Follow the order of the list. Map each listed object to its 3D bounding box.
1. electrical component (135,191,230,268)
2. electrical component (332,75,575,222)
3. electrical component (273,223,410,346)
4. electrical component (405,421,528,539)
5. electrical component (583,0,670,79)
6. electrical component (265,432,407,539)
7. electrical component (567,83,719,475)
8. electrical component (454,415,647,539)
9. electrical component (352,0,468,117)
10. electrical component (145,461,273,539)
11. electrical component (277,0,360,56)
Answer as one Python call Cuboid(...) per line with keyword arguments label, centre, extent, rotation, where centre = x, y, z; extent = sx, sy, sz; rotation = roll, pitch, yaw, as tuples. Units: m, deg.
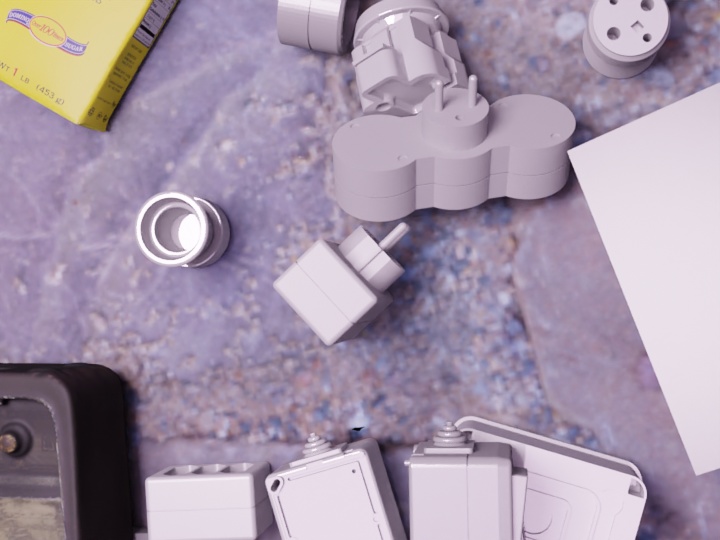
Cuboid(label="electrical component", centre=(-0.106, -0.023, 0.650), extent=(0.045, 0.055, 0.045), rotation=(0, 89, 8))
Cuboid(label="electrical component", centre=(0.053, -0.077, 0.602), extent=(0.138, 0.073, 0.052), rotation=(-9, 44, -6))
Cuboid(label="electrical component", centre=(0.000, 0.000, 0.620), extent=(0.076, 0.083, 0.047), rotation=(-44, 84, 5))
Cuboid(label="electrical component", centre=(0.057, 0.127, 0.561), extent=(0.061, 0.062, 0.096), rotation=(-1, 89, 8))
Cuboid(label="electrical component", centre=(0.152, -0.137, 0.615), extent=(0.045, 0.055, 0.045), rotation=(0, 89, 8))
Cuboid(label="electrical component", centre=(-0.012, 0.140, 0.631), extent=(0.062, 0.061, 0.096), rotation=(-18, 87, 8))
Cuboid(label="electrical component", centre=(0.201, 0.003, 0.582), extent=(0.105, 0.060, 0.186), rotation=(-24, 76, 20))
Cuboid(label="electrical component", centre=(0.099, 0.136, 0.617), extent=(0.113, 0.057, 0.078), rotation=(15, 91, 8))
Cuboid(label="electrical component", centre=(0.028, -0.122, 0.627), extent=(0.058, 0.078, 0.057), rotation=(-26, 65, 34))
Cuboid(label="electrical component", centre=(-0.089, 0.158, 0.648), extent=(0.066, 0.047, 0.076), rotation=(-4, 88, 8))
Cuboid(label="electrical component", centre=(-0.032, -0.203, 0.644), extent=(0.074, 0.052, 0.138), rotation=(12, 91, 8))
